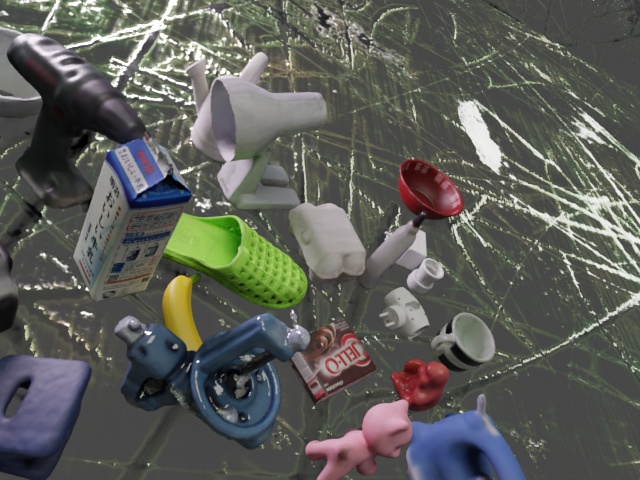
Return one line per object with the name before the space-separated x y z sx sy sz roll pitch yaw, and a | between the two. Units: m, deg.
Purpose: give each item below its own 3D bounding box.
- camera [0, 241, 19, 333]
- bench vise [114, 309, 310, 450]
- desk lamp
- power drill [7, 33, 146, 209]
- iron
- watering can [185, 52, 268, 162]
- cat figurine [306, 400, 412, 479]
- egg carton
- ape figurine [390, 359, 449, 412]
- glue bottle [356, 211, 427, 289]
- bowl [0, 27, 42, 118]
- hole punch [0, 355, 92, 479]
camera | -0.405 0.039 0.591 0.143 0.100 0.137 49 41 13
bench vise | -0.116 0.139 0.613 0.208 0.219 0.121 18 43 -21
desk lamp | -0.093 -0.155 0.915 0.204 0.213 0.117 -2 53 -37
power drill | -0.323 -0.143 0.741 0.229 0.208 0.076 46 41 11
iron | 0.219 0.333 0.731 0.119 0.141 0.258 0 52 -36
watering can | -0.148 -0.236 0.968 0.173 0.194 0.101 19 43 -21
cat figurine | 0.062 0.249 0.716 0.128 0.117 0.067 -7 56 -40
egg carton | 0.009 0.003 0.950 0.107 0.069 0.150 -2 54 -37
ape figurine | 0.154 0.209 0.842 0.076 0.092 0.078 36 40 -1
glue bottle | 0.126 0.010 0.949 0.037 0.173 0.078 45 40 10
bowl | -0.460 -0.230 0.828 0.168 0.074 0.167 20 43 -19
hole punch | -0.290 0.168 0.559 0.101 0.091 0.108 23 42 -16
